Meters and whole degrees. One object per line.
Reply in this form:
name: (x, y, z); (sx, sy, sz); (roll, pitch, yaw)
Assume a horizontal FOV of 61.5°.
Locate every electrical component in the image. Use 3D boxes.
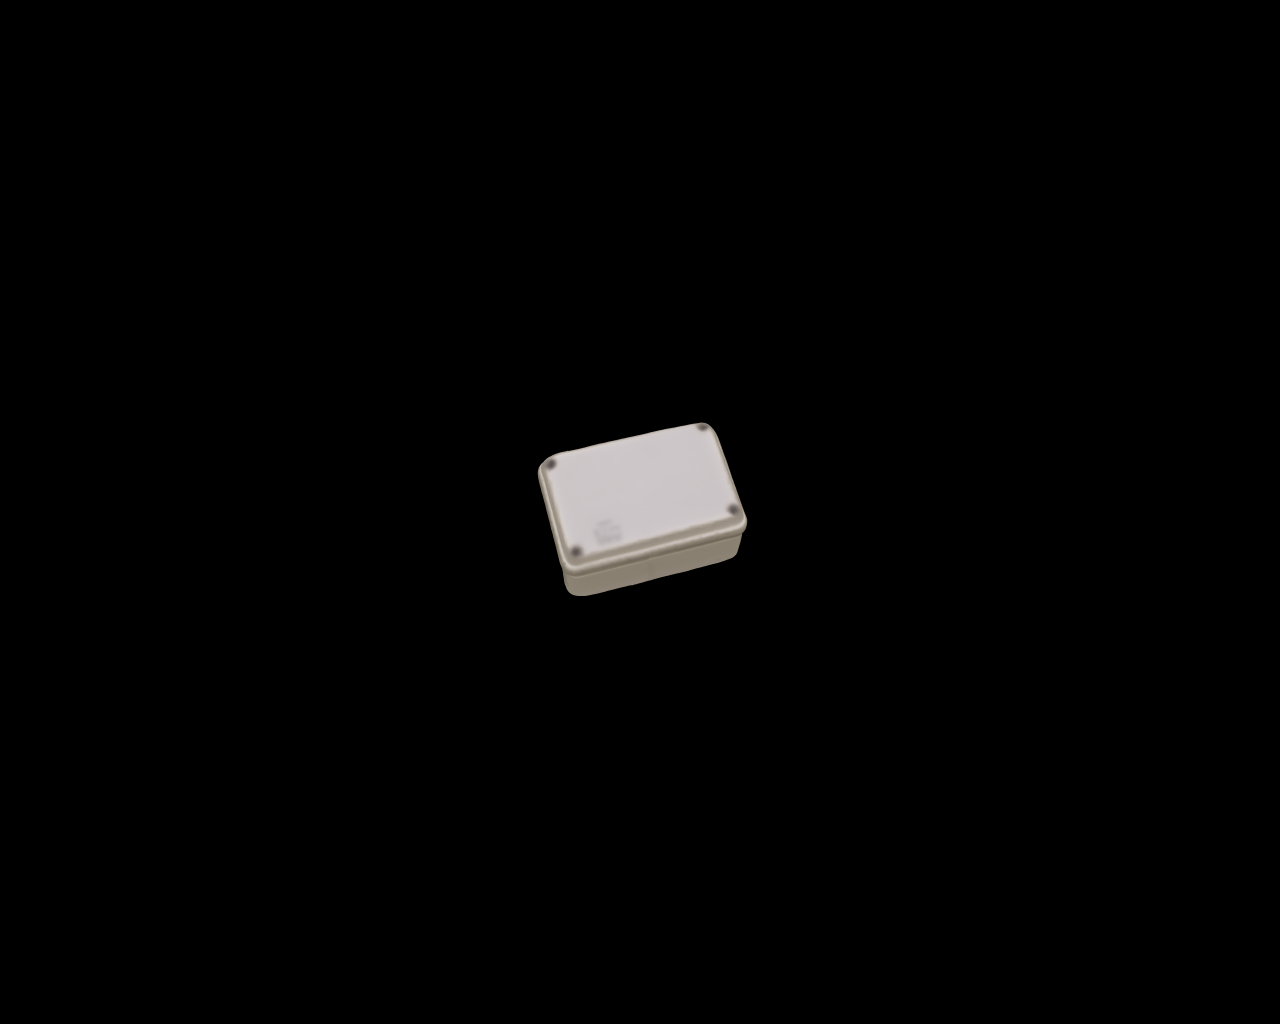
electrical component: (0.001, -0.003, 0.650); (0.113, 0.078, 0.057); (-14, -26, -7)
